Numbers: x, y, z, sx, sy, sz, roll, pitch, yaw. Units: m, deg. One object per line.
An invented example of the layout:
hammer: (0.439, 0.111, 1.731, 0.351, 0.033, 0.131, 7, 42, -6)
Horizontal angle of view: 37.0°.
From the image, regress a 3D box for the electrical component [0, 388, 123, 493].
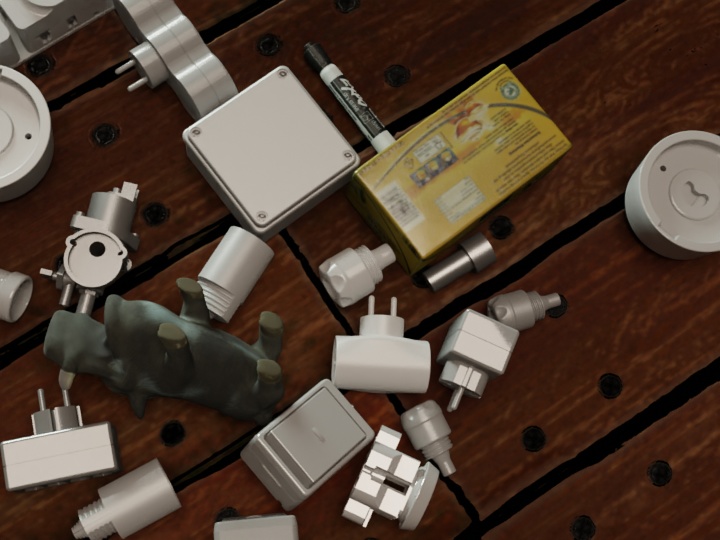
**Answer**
electrical component: (-0.235, 0.128, 0.841, 0.083, 0.047, 0.075, -10, 78, -9)

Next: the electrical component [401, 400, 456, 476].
electrical component: (0.060, 0.139, 0.881, 0.035, 0.035, 0.061, -26, 83, -12)

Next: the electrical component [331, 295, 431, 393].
electrical component: (0.017, 0.060, 0.889, 0.077, 0.043, 0.079, 4, 76, -6)

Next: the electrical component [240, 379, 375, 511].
electrical component: (-0.036, 0.133, 0.848, 0.096, 0.061, 0.061, -38, 83, -31)

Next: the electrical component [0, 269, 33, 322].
electrical component: (-0.294, 0.016, 0.865, 0.046, 0.040, 0.040, 20, 75, 5)

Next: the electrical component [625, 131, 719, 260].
electrical component: (0.285, -0.061, 0.941, 0.108, 0.060, 0.108, 2, 77, -7)

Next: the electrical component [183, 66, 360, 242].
electrical component: (-0.075, -0.096, 0.909, 0.109, 0.056, 0.108, -37, 83, -13)

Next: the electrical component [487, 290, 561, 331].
electrical component: (0.141, 0.033, 0.916, 0.061, 0.035, 0.035, -16, 79, -12)

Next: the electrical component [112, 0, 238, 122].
electrical component: (-0.172, -0.180, 0.919, 0.074, 0.052, 0.138, -35, 82, -13)

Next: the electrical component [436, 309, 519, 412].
electrical component: (0.089, 0.080, 0.882, 0.047, 0.065, 0.076, 24, 76, -1)

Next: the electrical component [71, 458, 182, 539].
electrical component: (-0.185, 0.185, 0.836, 0.081, 0.043, 0.043, -27, 81, -12)

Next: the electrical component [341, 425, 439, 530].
electrical component: (0.027, 0.172, 0.857, 0.057, 0.058, 0.078, 25, 75, 2)

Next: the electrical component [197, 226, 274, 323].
electrical component: (-0.110, 0.009, 0.886, 0.043, 0.043, 0.081, 32, 75, 1)

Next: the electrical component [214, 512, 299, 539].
electrical component: (-0.078, 0.213, 0.814, 0.062, 0.096, 0.061, -4, 73, -8)

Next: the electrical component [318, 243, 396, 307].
electrical component: (0.000, 0.000, 0.902, 0.062, 0.043, 0.043, -30, 82, -14)

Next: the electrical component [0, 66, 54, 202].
electrical component: (-0.304, -0.107, 0.882, 0.108, 0.060, 0.108, 2, 77, -6)

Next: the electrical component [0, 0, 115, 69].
electrical component: (-0.316, -0.230, 0.910, 0.186, 0.060, 0.105, -35, 83, -13)
